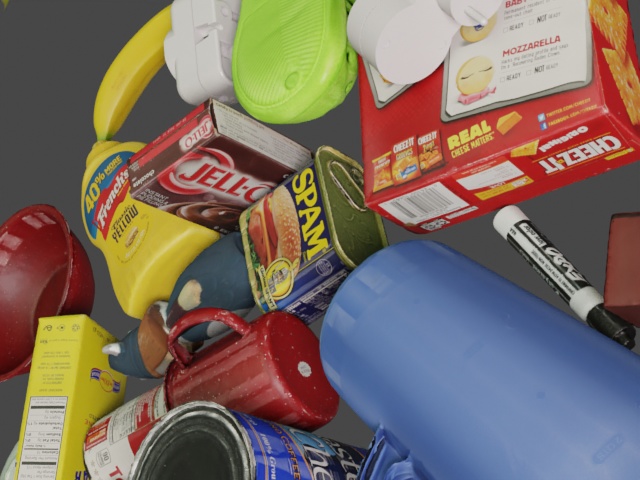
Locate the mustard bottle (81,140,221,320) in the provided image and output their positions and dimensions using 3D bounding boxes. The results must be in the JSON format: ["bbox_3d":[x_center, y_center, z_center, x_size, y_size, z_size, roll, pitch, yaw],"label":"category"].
[{"bbox_3d":[-0.152,-0.026,0.879,0.096,0.058,0.192,-53,44,17],"label":"mustard bottle"}]

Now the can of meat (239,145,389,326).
[{"bbox_3d":[-0.005,0.001,0.730,0.084,0.057,0.102,-35,50,30],"label":"can of meat"}]

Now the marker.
[{"bbox_3d":[0.139,0.022,0.610,0.020,0.020,0.121,-50,45,14],"label":"marker"}]

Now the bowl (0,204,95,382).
[{"bbox_3d":[-0.247,0.052,0.934,0.162,0.055,0.162,-20,58,36],"label":"bowl"}]

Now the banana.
[{"bbox_3d":[-0.147,-0.161,0.957,0.198,0.037,0.070,-48,65,18],"label":"banana"}]

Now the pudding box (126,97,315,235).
[{"bbox_3d":[-0.069,-0.048,0.770,0.090,0.113,0.039,-31,57,31],"label":"pudding box"}]

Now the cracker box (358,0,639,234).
[{"bbox_3d":[0.107,-0.127,0.672,0.164,0.072,0.213,-21,57,34],"label":"cracker box"}]

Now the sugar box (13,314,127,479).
[{"bbox_3d":[-0.186,0.153,0.801,0.048,0.093,0.176,-5,67,13],"label":"sugar box"}]

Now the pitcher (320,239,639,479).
[{"bbox_3d":[0.094,0.099,0.533,0.243,0.149,0.145,38,110,49],"label":"pitcher"}]

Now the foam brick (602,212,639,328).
[{"bbox_3d":[0.192,0.015,0.539,0.078,0.052,0.051,-7,67,42],"label":"foam brick"}]

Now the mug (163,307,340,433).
[{"bbox_3d":[-0.048,0.089,0.692,0.082,0.117,0.093,-31,19,23],"label":"mug"}]

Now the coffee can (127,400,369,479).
[{"bbox_3d":[-0.028,0.158,0.616,0.103,0.140,0.103,-20,58,36],"label":"coffee can"}]

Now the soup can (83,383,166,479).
[{"bbox_3d":[-0.111,0.140,0.756,0.102,0.068,0.068,-31,52,30],"label":"soup can"}]
